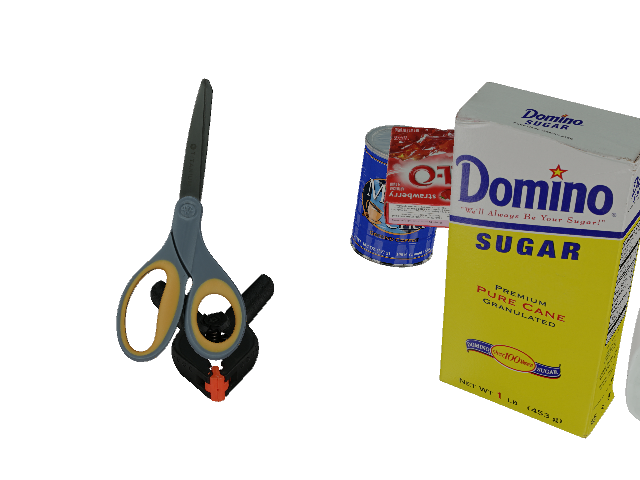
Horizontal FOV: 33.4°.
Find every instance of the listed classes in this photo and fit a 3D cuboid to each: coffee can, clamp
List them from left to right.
[{"bbox_3d":[-0.109,0.084,0.995,0.120,0.039,0.171,-4,29,5],"label":"clamp"},{"bbox_3d":[0.095,-0.054,1.274,0.102,0.140,0.103,6,28,-3],"label":"coffee can"}]

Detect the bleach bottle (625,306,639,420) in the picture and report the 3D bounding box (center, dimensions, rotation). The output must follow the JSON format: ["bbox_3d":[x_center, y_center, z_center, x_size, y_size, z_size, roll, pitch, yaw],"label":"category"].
[{"bbox_3d":[0.281,0.056,0.760,0.103,0.068,0.250,11,22,19],"label":"bleach bottle"}]

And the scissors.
[{"bbox_3d":[-0.076,-0.006,0.736,0.096,0.201,0.016,22,-11,0],"label":"scissors"}]

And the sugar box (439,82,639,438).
[{"bbox_3d":[0.113,0.013,0.555,0.093,0.176,0.048,19,42,27],"label":"sugar box"}]

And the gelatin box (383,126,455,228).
[{"bbox_3d":[0.092,-0.046,0.767,0.089,0.073,0.030,3,-37,7],"label":"gelatin box"}]
